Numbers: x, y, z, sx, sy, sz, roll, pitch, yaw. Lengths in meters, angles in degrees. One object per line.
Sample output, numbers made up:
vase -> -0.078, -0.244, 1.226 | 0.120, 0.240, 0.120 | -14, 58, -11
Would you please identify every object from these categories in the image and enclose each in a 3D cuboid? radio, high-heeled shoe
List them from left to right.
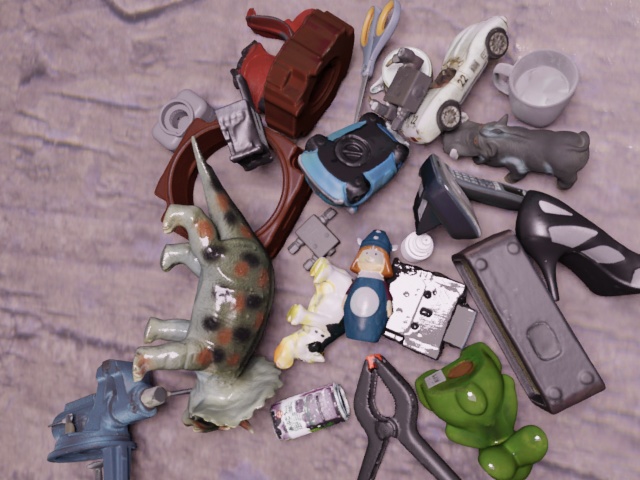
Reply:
radio -> 0.259, 0.101, 0.690 | 0.073, 0.131, 0.229 | -29, 80, 4
high-heeled shoe -> 0.369, 0.001, 0.692 | 0.249, 0.086, 0.145 | -5, 82, -14

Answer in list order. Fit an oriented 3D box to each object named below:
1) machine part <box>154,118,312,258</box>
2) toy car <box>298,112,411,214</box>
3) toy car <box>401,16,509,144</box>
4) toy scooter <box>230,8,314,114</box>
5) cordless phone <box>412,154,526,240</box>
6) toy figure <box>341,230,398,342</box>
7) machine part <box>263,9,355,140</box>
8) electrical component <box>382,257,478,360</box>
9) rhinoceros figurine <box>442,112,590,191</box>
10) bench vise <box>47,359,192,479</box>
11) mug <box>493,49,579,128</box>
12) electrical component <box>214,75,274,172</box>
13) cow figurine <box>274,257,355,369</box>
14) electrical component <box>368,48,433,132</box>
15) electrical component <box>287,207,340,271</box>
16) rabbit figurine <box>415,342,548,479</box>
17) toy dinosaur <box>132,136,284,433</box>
machine part -> -0.127, -0.077, 0.803 | 0.202, 0.087, 0.201 | 29, 90, 13
toy car -> 0.045, -0.102, 0.764 | 0.162, 0.103, 0.109 | -36, 76, -24
toy car -> 0.184, -0.220, 0.733 | 0.056, 0.074, 0.201 | 33, 90, -21
toy scooter -> -0.078, -0.287, 0.824 | 0.135, 0.075, 0.184 | 31, 87, 12
cordless phone -> 0.221, -0.046, 0.713 | 0.184, 0.147, 0.088 | 12, 114, 2
toy figure -> 0.069, 0.058, 0.719 | 0.064, 0.058, 0.154 | 12, 79, -13
machine part -> -0.013, -0.228, 0.755 | 0.056, 0.179, 0.179 | 31, 90, 8
electrical component -> 0.146, 0.099, 0.749 | 0.134, 0.058, 0.115 | 20, 90, 12
rhinoceros figurine -> 0.260, -0.121, 0.723 | 0.191, 0.112, 0.073 | 16, 92, 31
bench vise -> -0.296, 0.301, 0.764 | 0.224, 0.128, 0.240 | -19, 63, 15
mug -> 0.287, -0.198, 0.731 | 0.110, 0.107, 0.080 | 23, 85, 22
electrical component -> -0.107, -0.159, 0.727 | 0.048, 0.075, 0.119 | -20, 85, 7
cow figurine -> 0.003, 0.118, 0.768 | 0.098, 0.068, 0.167 | 27, 90, -10
electrical component -> 0.108, -0.206, 0.733 | 0.045, 0.078, 0.102 | 22, 109, -24
electrical component -> -0.002, -0.002, 0.804 | 0.094, 0.021, 0.063 | -45, 79, 2
rabbit figurine -> 0.225, 0.236, 0.686 | 0.121, 0.159, 0.170 | -33, 94, -5
toy dinosaur -> -0.126, 0.077, 0.708 | 0.192, 0.131, 0.404 | 12, 89, -14
